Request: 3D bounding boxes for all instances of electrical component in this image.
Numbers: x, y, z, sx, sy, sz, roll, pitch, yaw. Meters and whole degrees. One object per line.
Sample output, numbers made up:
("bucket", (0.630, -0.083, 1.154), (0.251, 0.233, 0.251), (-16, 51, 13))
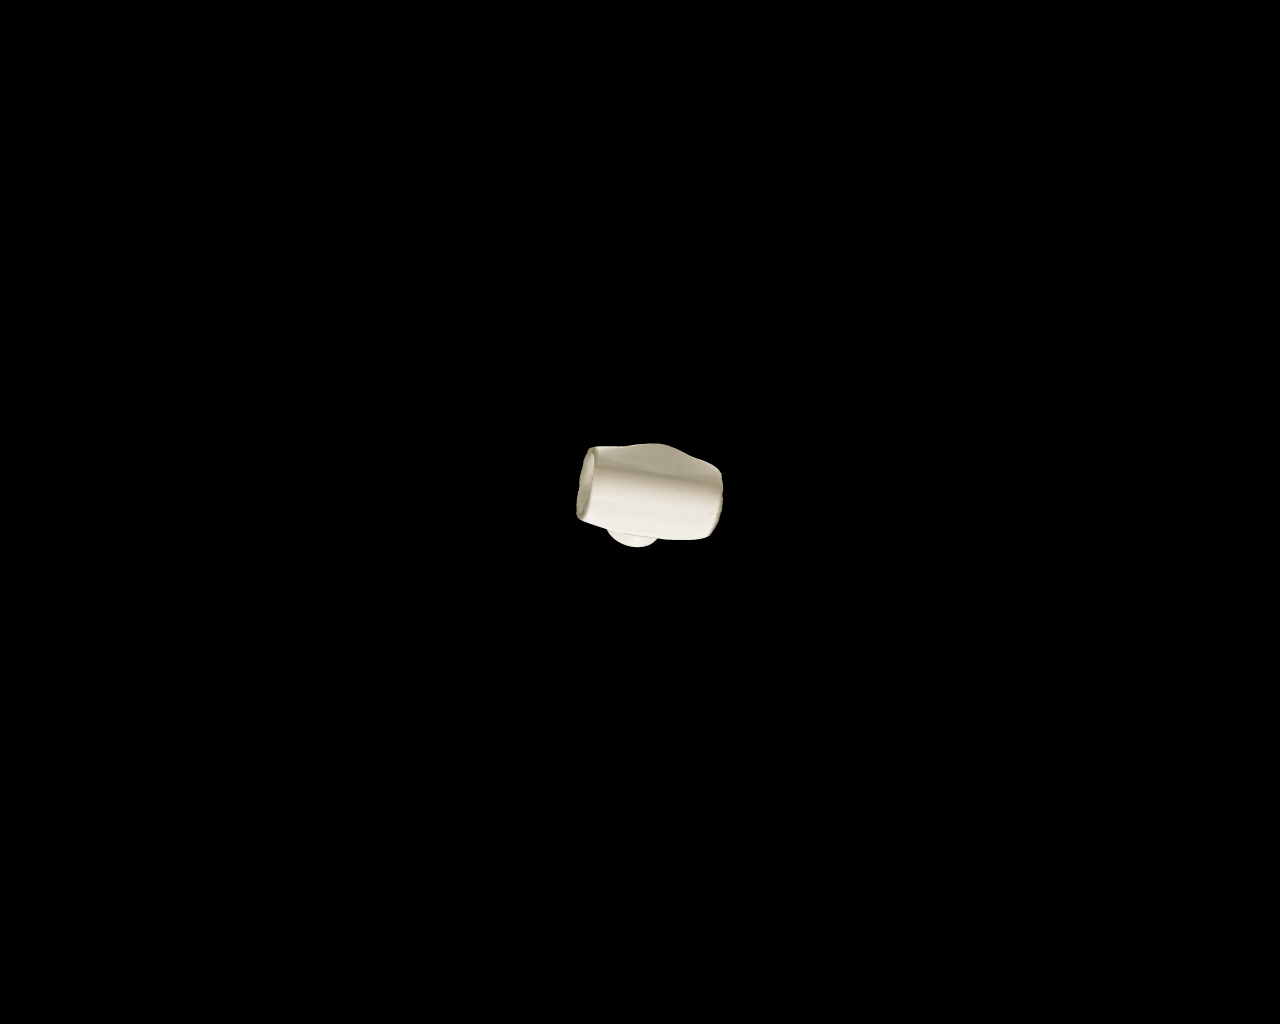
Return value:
("electrical component", (0.001, -0.003, 0.650), (0.077, 0.043, 0.079), (8, -32, -14))
